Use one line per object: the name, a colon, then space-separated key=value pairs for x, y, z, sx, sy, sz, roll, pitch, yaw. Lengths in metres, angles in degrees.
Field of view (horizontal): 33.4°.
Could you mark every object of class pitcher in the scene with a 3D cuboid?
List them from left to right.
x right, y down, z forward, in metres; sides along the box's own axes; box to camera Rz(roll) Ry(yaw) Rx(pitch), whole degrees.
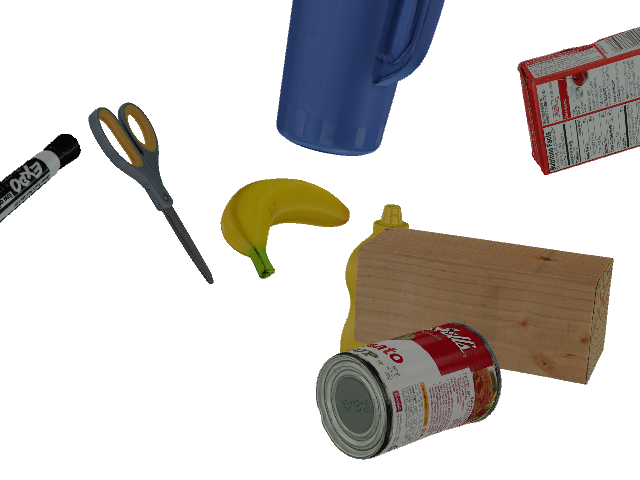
pitcher: x=0.037 y=-0.207 z=1.033 sx=0.145 sy=0.243 sz=0.149 roll=12 pitch=19 yaw=0

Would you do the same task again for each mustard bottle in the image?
mustard bottle: x=0.076 y=0.053 z=1.228 sx=0.096 sy=0.192 sz=0.058 roll=0 pitch=14 yaw=-11

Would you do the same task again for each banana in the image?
banana: x=-0.033 y=-0.019 z=0.852 sx=0.037 sy=0.069 sz=0.197 roll=-34 pitch=1 yaw=25

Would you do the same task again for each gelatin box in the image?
gelatin box: x=0.177 y=-0.090 z=0.687 sx=0.089 sy=0.073 sz=0.030 roll=-17 pitch=37 yaw=3

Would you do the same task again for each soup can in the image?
soup can: x=0.056 y=0.094 z=0.677 sx=0.102 sy=0.068 sz=0.069 roll=-10 pitch=6 yaw=-40

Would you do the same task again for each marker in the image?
marker: x=-0.183 y=-0.035 z=0.655 sx=0.020 sy=0.020 sz=0.121 roll=0 pitch=30 yaw=22

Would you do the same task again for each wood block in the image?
wood block: x=0.142 y=0.052 z=0.940 sx=0.206 sy=0.090 sz=0.090 roll=9 pitch=17 yaw=22

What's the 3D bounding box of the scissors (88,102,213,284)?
scissors: x=-0.157 y=-0.056 z=1.060 sx=0.016 sy=0.201 sz=0.096 roll=-25 pitch=26 yaw=25
